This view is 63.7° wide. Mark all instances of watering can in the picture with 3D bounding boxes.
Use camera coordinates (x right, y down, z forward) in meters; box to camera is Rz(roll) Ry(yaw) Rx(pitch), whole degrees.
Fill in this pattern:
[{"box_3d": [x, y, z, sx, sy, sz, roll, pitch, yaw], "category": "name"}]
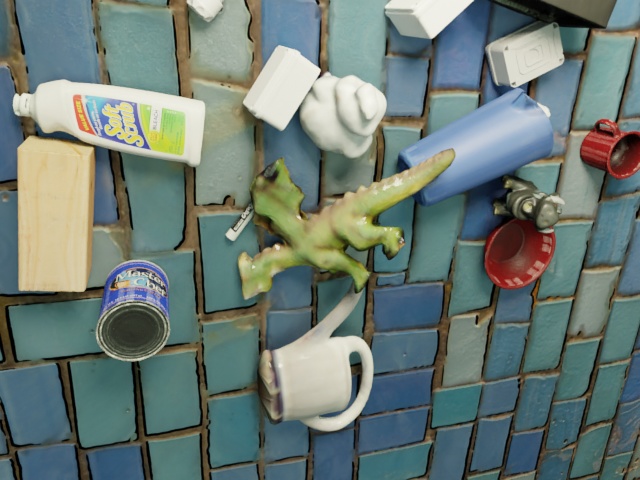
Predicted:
[{"box_3d": [-0.007, 0.222, 0.959, 0.225, 0.105, 0.342, -7, 113, -14], "category": "watering can"}]

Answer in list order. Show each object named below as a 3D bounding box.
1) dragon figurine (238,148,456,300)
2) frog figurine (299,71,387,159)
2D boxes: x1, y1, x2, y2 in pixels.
[{"box_3d": [0.003, -0.042, 0.835, 0.241, 0.125, 0.404, 28, 115, -21], "category": "dragon figurine"}, {"box_3d": [0.038, -0.186, 0.788, 0.123, 0.162, 0.135, -25, 116, -5], "category": "frog figurine"}]
